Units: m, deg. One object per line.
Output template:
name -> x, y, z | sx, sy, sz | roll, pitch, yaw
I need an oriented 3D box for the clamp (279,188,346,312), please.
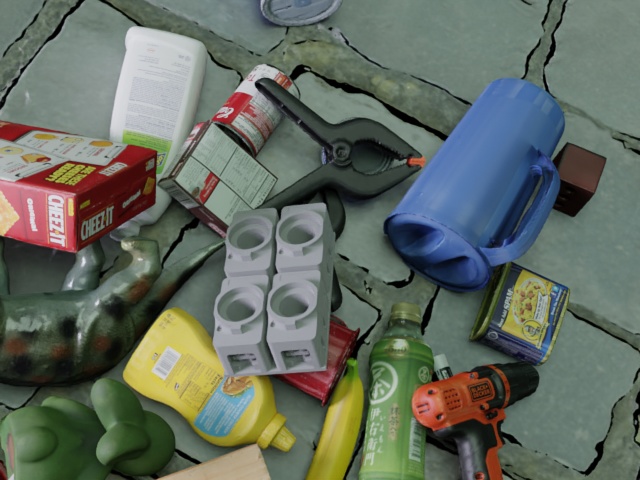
clamp -> -0.008, 0.001, 1.220 | 0.120, 0.039, 0.171 | 25, 68, 2

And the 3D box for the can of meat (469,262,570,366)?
can of meat -> 0.228, 0.083, 1.211 | 0.084, 0.057, 0.102 | 24, 68, 0

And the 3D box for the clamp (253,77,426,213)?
clamp -> 0.016, -0.106, 1.219 | 0.209, 0.036, 0.164 | -3, 85, -13

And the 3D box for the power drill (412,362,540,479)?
power drill -> 0.191, 0.225, 1.131 | 0.184, 0.057, 0.188 | -8, 73, -39

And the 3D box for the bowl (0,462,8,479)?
bowl -> -0.385, 0.273, 1.059 | 0.162, 0.055, 0.162 | 2, 69, -6

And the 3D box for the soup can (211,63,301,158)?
soup can -> -0.077, -0.149, 1.255 | 0.068, 0.068, 0.102 | 34, 68, 6

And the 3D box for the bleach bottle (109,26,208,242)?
bleach bottle -> -0.204, -0.118, 1.231 | 0.102, 0.068, 0.251 | 12, 71, 1

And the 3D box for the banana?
banana -> 0.008, 0.224, 1.124 | 0.037, 0.069, 0.197 | 9, 73, 30

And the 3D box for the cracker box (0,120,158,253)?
cracker box -> -0.302, -0.060, 1.117 | 0.214, 0.072, 0.164 | 12, 24, 18

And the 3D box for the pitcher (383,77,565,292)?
pitcher -> 0.194, -0.068, 1.222 | 0.149, 0.145, 0.242 | 32, 66, 5

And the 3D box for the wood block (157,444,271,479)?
wood block -> -0.146, 0.285, 1.066 | 0.206, 0.090, 0.091 | -17, 73, -14

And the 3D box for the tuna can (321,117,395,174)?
tuna can -> 0.045, -0.101, 1.270 | 0.086, 0.034, 0.086 | 2, 69, -6

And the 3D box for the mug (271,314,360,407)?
mug -> -0.008, 0.114, 1.158 | 0.081, 0.093, 0.117 | 25, 37, 8

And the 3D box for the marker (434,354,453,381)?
marker -> 0.152, 0.185, 1.180 | 0.020, 0.020, 0.121 | -17, 72, -13

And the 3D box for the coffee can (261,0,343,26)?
coffee can -> -0.033, -0.352, 1.321 | 0.102, 0.103, 0.140 | -7, 70, -10

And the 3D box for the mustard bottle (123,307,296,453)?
mustard bottle -> -0.107, 0.162, 1.129 | 0.191, 0.058, 0.096 | 35, 96, 6

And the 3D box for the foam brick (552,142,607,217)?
foam brick -> 0.297, -0.071, 1.268 | 0.053, 0.078, 0.051 | 23, 69, 3

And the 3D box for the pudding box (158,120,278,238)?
pudding box -> -0.114, -0.067, 1.210 | 0.113, 0.039, 0.090 | 42, 64, -27
